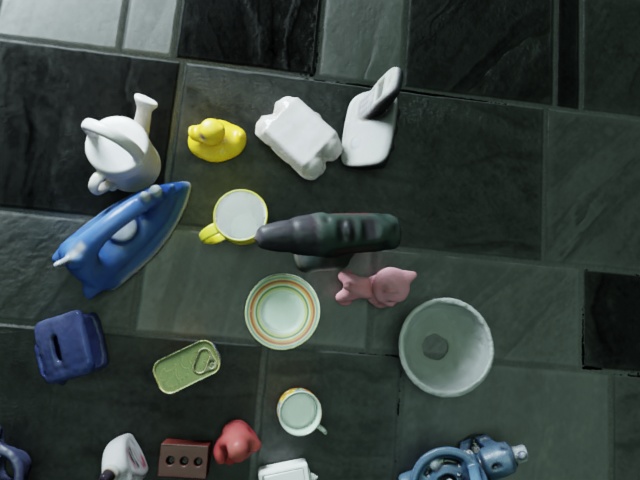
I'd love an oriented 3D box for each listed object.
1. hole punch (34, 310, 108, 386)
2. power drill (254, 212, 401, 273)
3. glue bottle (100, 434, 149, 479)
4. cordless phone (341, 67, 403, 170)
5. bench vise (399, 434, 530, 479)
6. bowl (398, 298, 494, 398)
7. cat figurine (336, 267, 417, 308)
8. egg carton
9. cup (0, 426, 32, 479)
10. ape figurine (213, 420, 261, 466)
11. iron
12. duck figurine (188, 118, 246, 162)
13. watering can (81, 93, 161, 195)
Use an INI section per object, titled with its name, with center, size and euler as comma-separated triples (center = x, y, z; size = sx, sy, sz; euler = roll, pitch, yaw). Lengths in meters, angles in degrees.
[hole punch]
center = -0.406, 0.175, 0.920
size = 0.101, 0.091, 0.109
euler = -16, 83, -8
[power drill]
center = 0.009, 0.003, 0.935
size = 0.230, 0.208, 0.075
euler = -6, 81, -7
[glue bottle]
center = -0.302, 0.342, 0.862
size = 0.037, 0.173, 0.078
euler = -31, 85, -10
[cordless phone]
center = 0.097, -0.208, 0.992
size = 0.094, 0.185, 0.148
euler = 8, 80, -5
[bench vise]
center = 0.234, 0.365, 0.894
size = 0.207, 0.219, 0.121
euler = -37, 86, -11
[bowl]
center = 0.210, 0.185, 0.995
size = 0.167, 0.074, 0.167
euler = 1, 80, -6
[cat figurine]
center = 0.097, 0.080, 0.978
size = 0.128, 0.117, 0.067
euler = 2, 80, -6
[egg carton]
center = -0.036, -0.184, 1.032
size = 0.150, 0.069, 0.107
euler = 41, 79, 2
[cup]
center = -0.487, 0.342, 0.881
size = 0.092, 0.095, 0.118
euler = -3, 81, -7
[ape figurine]
center = -0.133, 0.333, 0.923
size = 0.078, 0.092, 0.076
euler = 4, 80, -5
[iron]
center = -0.319, -0.026, 0.937
size = 0.258, 0.141, 0.118
euler = -44, 87, -11
[duck figurine]
center = -0.182, -0.184, 1.007
size = 0.104, 0.086, 0.077
euler = -2, 81, -6
[watering can]
center = -0.324, -0.157, 0.932
size = 0.101, 0.194, 0.173
euler = 8, 80, -5
